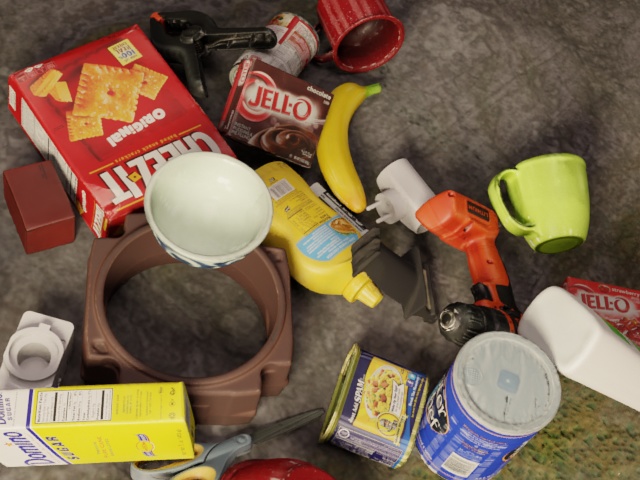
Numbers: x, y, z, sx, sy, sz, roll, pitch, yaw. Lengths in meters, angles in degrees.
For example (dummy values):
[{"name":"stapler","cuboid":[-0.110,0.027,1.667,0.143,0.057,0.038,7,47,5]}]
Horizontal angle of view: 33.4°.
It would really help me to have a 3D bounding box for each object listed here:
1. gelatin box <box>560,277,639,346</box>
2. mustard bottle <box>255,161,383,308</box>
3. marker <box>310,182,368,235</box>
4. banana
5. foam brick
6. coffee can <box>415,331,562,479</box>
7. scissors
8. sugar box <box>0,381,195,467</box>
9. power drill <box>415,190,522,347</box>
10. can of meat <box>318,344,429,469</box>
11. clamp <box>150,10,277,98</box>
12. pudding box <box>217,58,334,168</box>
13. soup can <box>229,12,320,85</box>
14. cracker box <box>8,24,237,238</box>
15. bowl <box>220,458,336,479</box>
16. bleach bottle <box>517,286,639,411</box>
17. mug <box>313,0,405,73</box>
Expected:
[{"name":"gelatin box","cuboid":[0.310,0.084,1.179,0.089,0.030,0.073,12,56,-6]},{"name":"mustard bottle","cuboid":[-0.008,0.002,1.138,0.192,0.058,0.096,42,44,14]},{"name":"marker","cuboid":[0.033,-0.018,1.185,0.121,0.020,0.020,43,59,14]},{"name":"banana","cuboid":[0.028,-0.117,1.229,0.069,0.037,0.197,4,56,7]},{"name":"foam brick","cuboid":[-0.289,-0.034,1.099,0.052,0.051,0.078,-17,63,-23]},{"name":"coffee can","cuboid":[0.157,0.164,1.026,0.102,0.140,0.103,6,57,-10]},{"name":"scissors","cuboid":[-0.075,0.205,0.999,0.201,0.016,0.096,-9,28,-18]},{"name":"sugar box","cuboid":[-0.203,0.166,0.951,0.176,0.093,0.048,-5,58,-3]},{"name":"power drill","cuboid":[0.161,0.042,1.111,0.184,0.057,0.188,24,42,-48]},{"name":"can of meat","cuboid":[0.055,0.165,1.053,0.084,0.057,0.102,22,57,-2]},{"name":"clamp","cuboid":[-0.145,-0.218,1.223,0.172,0.039,0.120,21,51,36]},{"name":"pudding box","cuboid":[-0.049,-0.140,1.185,0.113,0.039,0.090,20,88,-33]},{"name":"soup can","cuboid":[-0.053,-0.211,1.256,0.068,0.069,0.102,30,57,6]},{"name":"cracker box","cuboid":[-0.214,-0.116,1.156,0.164,0.072,0.214,-28,69,-27]},{"name":"bowl","cuboid":[-0.014,0.251,0.937,0.162,0.055,0.162,33,31,-23]},{"name":"bleach bottle","cuboid":[0.315,0.136,1.079,0.250,0.068,0.103,30,10,-33]},{"name":"mug","cuboid":[0.036,-0.260,1.304,0.117,0.093,0.081,-30,58,11]}]
